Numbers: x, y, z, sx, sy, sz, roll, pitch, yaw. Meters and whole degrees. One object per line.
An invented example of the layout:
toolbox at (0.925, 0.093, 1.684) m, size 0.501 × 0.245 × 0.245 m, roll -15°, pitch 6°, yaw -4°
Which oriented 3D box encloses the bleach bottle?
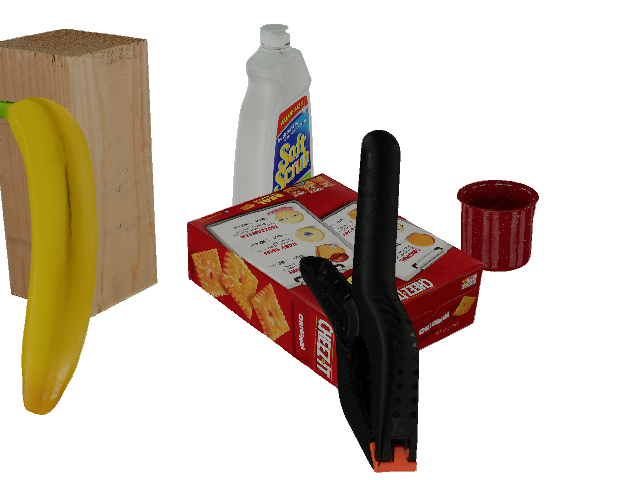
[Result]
bleach bottle at (-0.053, -0.103, 1.144) m, size 0.068 × 0.251 × 0.102 m, roll 20°, pitch 32°, yaw 36°

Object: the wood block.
wood block at (-0.195, -0.057, 0.853) m, size 0.091 × 0.206 × 0.090 m, roll 13°, pitch 24°, yaw 27°

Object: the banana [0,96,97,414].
banana at (-0.151, -0.005, 0.602) m, size 0.037 × 0.198 × 0.070 m, roll 5°, pitch -26°, yaw -36°

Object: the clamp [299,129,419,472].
clamp at (0.032, 0.045, 0.691) m, size 0.036 × 0.210 × 0.165 m, roll 2°, pitch -41°, yaw -18°

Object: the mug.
mug at (0.213, -0.020, 1.248) m, size 0.093 × 0.081 × 0.117 m, roll 19°, pitch 33°, yaw 38°

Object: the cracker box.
cracker box at (0.009, 0.029, 0.943) m, size 0.163 × 0.072 × 0.214 m, roll -22°, pitch 39°, yaw -35°
